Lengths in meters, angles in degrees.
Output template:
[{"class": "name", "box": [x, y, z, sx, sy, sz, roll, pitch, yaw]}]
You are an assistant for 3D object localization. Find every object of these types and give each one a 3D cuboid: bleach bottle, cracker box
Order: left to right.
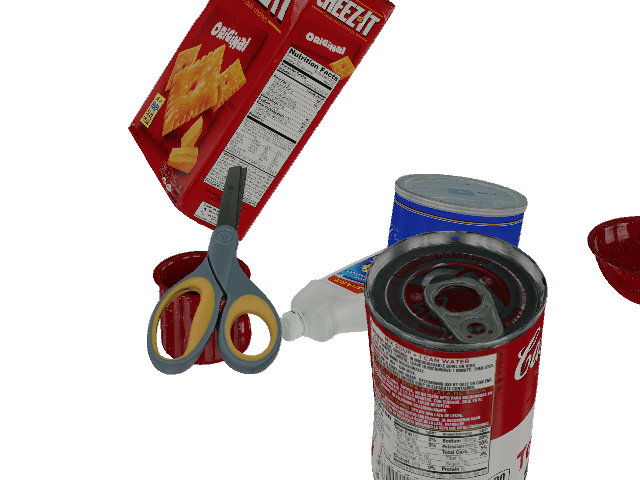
[{"class": "cracker box", "box": [-0.056, -0.132, 0.836, 0.072, 0.214, 0.164, 25, 16, -33]}, {"class": "bleach bottle", "box": [0.069, 0.059, 1.206, 0.250, 0.068, 0.103, -22, 38, -25]}]

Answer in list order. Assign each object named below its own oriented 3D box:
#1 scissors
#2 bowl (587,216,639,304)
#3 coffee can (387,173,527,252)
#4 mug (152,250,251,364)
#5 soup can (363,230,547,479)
[{"class": "scissors", "box": [-0.051, 0.013, 0.735, 0.096, 0.201, 0.016, 20, -35, 8]}, {"class": "bowl", "box": [0.370, 0.030, 1.160, 0.162, 0.055, 0.162, 0, 26, 0]}, {"class": "coffee can", "box": [0.100, 0.027, 0.840, 0.103, 0.140, 0.103, 7, 16, -2]}, {"class": "mug", "box": [-0.106, 0.071, 1.029, 0.093, 0.081, 0.117, -22, 36, -39]}, {"class": "soup can", "box": [0.052, 0.057, 0.425, 0.068, 0.102, 0.068, -2, 36, 1]}]
